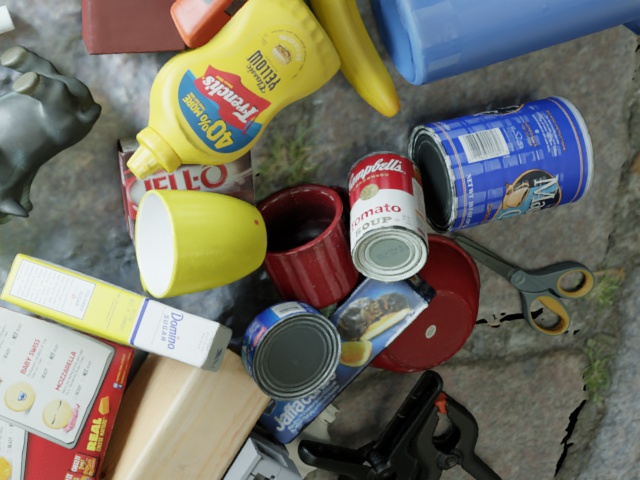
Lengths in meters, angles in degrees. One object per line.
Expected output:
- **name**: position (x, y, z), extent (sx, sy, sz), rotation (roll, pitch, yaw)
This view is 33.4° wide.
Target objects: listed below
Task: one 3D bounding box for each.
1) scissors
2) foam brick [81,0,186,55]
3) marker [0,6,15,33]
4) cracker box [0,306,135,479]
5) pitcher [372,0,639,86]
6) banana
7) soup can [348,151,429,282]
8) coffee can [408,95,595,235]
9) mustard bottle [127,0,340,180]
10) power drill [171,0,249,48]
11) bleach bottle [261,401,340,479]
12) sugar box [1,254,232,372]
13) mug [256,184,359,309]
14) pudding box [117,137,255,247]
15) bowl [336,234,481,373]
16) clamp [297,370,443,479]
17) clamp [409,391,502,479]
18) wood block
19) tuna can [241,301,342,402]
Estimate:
- **scissors**: position (0.222, 0.029, 1.111), extent (0.096, 0.016, 0.201), rotation (-41, 126, 1)
- **foam brick**: position (-0.146, -0.179, 0.835), extent (0.078, 0.053, 0.051), rotation (-6, 119, -17)
- **marker**: position (-0.294, -0.151, 0.813), extent (0.121, 0.020, 0.020), rotation (-21, 123, -9)
- **cracker box**: position (-0.284, 0.140, 0.905), extent (0.213, 0.072, 0.164), rotation (22, 73, -28)
- **pitcher**: position (0.168, -0.227, 0.889), extent (0.242, 0.149, 0.145), rotation (-21, 166, -6)
- **banana**: position (0.022, -0.189, 0.886), extent (0.037, 0.070, 0.198), rotation (-36, 134, -21)
- **soup can**: position (0.060, -0.021, 0.947), extent (0.068, 0.102, 0.068), rotation (0, 134, 0)
- **coffee can**: position (0.165, -0.070, 0.985), extent (0.140, 0.103, 0.103), rotation (-14, 121, -14)
- **mustard bottle**: position (-0.080, -0.118, 0.866), extent (0.191, 0.058, 0.096), rotation (-43, 118, -10)
- **power drill**: position (-0.130, -0.229, 0.763), extent (0.184, 0.057, 0.187), rotation (-44, 92, 9)
- **bleach bottle**: position (-0.084, 0.246, 1.090), extent (0.251, 0.068, 0.102), rotation (-44, 122, 3)
- **sugar box**: position (-0.166, 0.064, 0.890), extent (0.176, 0.093, 0.048), rotation (21, 83, 5)
- **mug**: position (-0.006, 0.001, 0.976), extent (0.117, 0.093, 0.081), rotation (-53, 138, -32)
- **pudding box**: position (-0.115, -0.049, 0.926), extent (0.113, 0.039, 0.090), rotation (-11, 121, -15)
- **bowl**: position (0.099, 0.077, 1.070), extent (0.162, 0.055, 0.162), rotation (-9, 121, -16)
- **clamp**: position (0.066, 0.224, 1.118), extent (0.164, 0.036, 0.210), rotation (-30, 143, -10)
- **clamp**: position (0.150, 0.238, 1.188), extent (0.120, 0.039, 0.171), rotation (-11, 121, -17)
- **wood block**: position (-0.139, 0.185, 0.983), extent (0.090, 0.091, 0.206), rotation (35, 85, -34)
- **tuna can**: position (-0.026, 0.098, 0.945), extent (0.086, 0.034, 0.086), rotation (-10, 114, -24)
